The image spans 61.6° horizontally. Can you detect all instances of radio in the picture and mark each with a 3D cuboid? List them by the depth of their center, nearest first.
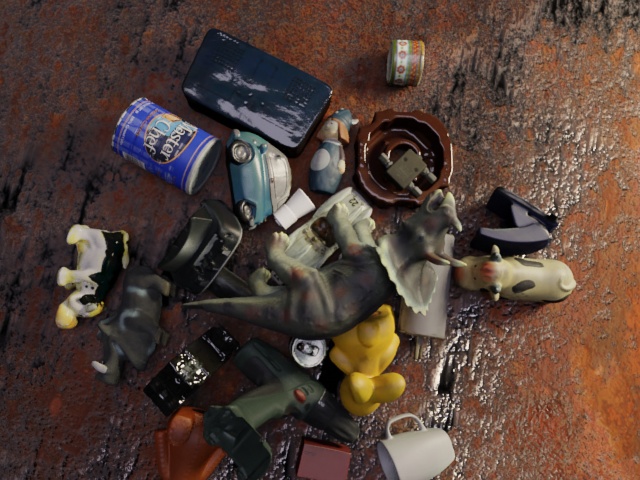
[{"bbox_3d":[-0.106,-0.241,0.901,0.230,0.073,0.131,27,83,2],"label":"radio"}]

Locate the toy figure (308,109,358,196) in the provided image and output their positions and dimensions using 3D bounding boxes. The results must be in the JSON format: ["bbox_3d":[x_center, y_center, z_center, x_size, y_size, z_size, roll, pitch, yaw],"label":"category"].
[{"bbox_3d":[0.021,-0.152,0.902,0.064,0.057,0.154,12,84,8],"label":"toy figure"}]

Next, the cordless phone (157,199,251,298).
[{"bbox_3d":[-0.144,0.040,0.846,0.184,0.089,0.146,36,110,-8],"label":"cordless phone"}]

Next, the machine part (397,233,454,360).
[{"bbox_3d":[0.173,0.072,0.876,0.079,0.079,0.243,8,82,-3],"label":"machine part"}]

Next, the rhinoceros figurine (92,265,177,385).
[{"bbox_3d":[-0.293,0.133,0.842,0.112,0.073,0.190,15,82,-3],"label":"rhinoceros figurine"}]

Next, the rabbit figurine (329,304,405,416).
[{"bbox_3d":[0.073,0.195,0.832,0.122,0.162,0.173,2,101,-16],"label":"rabbit figurine"}]

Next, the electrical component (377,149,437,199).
[{"bbox_3d":[0.139,-0.115,0.868,0.094,0.021,0.063,44,80,3],"label":"electrical component"}]

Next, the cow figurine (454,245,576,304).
[{"bbox_3d":[0.310,0.062,0.861,0.195,0.127,0.085,6,80,-5],"label":"cow figurine"}]

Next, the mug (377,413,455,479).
[{"bbox_3d":[0.150,0.327,0.848,0.107,0.081,0.109,-13,77,-16],"label":"mug"}]

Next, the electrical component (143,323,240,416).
[{"bbox_3d":[-0.197,0.198,0.810,0.058,0.134,0.115,48,40,4],"label":"electrical component"}]

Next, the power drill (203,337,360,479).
[{"bbox_3d":[-0.057,0.254,0.785,0.232,0.207,0.086,43,122,10],"label":"power drill"}]

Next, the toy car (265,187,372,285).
[{"bbox_3d":[-0.002,-0.003,0.884,0.202,0.056,0.073,-43,88,-8],"label":"toy car"}]

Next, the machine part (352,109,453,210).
[{"bbox_3d":[0.138,-0.135,0.910,0.179,0.056,0.179,1,82,-4],"label":"machine part"}]

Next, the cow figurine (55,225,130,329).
[{"bbox_3d":[-0.359,0.062,0.852,0.098,0.068,0.167,9,83,-9],"label":"cow figurine"}]

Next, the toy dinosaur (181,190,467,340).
[{"bbox_3d":[0.015,0.069,0.763,0.405,0.131,0.192,-31,55,0],"label":"toy dinosaur"}]

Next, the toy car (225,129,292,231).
[{"bbox_3d":[-0.096,-0.100,0.866,0.103,0.109,0.161,-10,88,-11],"label":"toy car"}]

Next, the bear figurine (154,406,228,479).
[{"bbox_3d":[-0.203,0.353,0.794,0.120,0.132,0.196,23,75,-19],"label":"bear figurine"}]

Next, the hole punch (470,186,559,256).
[{"bbox_3d":[0.311,-0.013,0.872,0.116,0.142,0.092,31,80,14],"label":"hole punch"}]
